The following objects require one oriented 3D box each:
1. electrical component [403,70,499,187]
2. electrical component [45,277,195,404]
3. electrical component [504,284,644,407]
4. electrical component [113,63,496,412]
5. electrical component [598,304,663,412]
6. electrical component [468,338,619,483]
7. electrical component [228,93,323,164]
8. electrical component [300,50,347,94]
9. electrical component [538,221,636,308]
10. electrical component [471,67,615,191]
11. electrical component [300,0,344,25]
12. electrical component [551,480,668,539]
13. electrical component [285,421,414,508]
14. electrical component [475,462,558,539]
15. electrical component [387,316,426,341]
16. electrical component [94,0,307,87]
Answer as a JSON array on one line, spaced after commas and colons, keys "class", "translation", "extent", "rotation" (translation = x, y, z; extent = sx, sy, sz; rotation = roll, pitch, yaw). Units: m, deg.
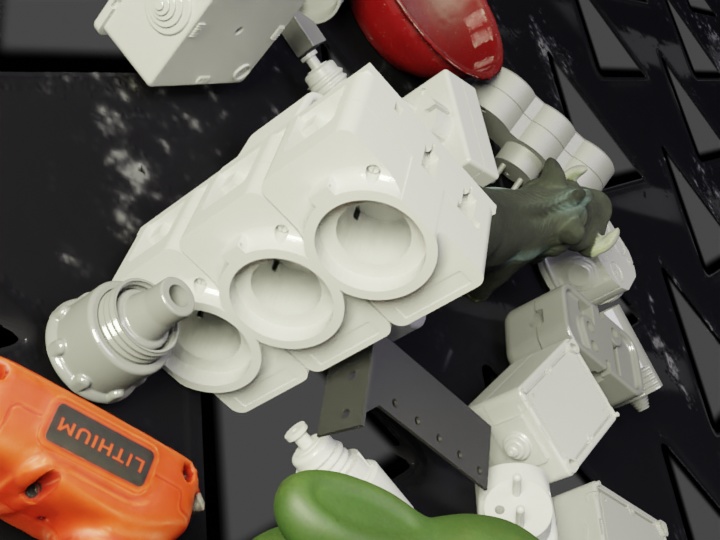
[{"class": "electrical component", "translation": [0.051, -0.100, 0.764], "extent": [0.076, 0.047, 0.083], "rotation": [23, 47, -44]}, {"class": "electrical component", "translation": [-0.094, 0.024, 0.442], "extent": [0.048, 0.062, 0.048], "rotation": [35, 39, -34]}, {"class": "electrical component", "translation": [0.146, 0.060, 0.753], "extent": [0.095, 0.059, 0.053], "rotation": [37, 38, -32]}, {"class": "electrical component", "translation": [-0.028, -0.006, 0.475], "extent": [0.089, 0.150, 0.061], "rotation": [45, 33, -22]}, {"class": "electrical component", "translation": [0.202, 0.072, 0.836], "extent": [0.043, 0.043, 0.081], "rotation": [-18, 79, -58]}, {"class": "electrical component", "translation": [0.107, 0.095, 0.674], "extent": [0.096, 0.061, 0.061], "rotation": [-33, 92, -51]}, {"class": "electrical component", "translation": [-0.040, -0.045, 0.578], "extent": [0.053, 0.059, 0.095], "rotation": [47, 33, -19]}, {"class": "electrical component", "translation": [-0.011, -0.105, 0.688], "extent": [0.078, 0.040, 0.040], "rotation": [54, 32, -8]}, {"class": "electrical component", "translation": [0.180, -0.007, 0.865], "extent": [0.080, 0.051, 0.080], "rotation": [35, 39, -34]}, {"class": "electrical component", "translation": [0.133, -0.092, 0.864], "extent": [0.138, 0.052, 0.073], "rotation": [39, 80, -12]}, {"class": "electrical component", "translation": [-0.042, -0.218, 0.736], "extent": [0.079, 0.043, 0.077], "rotation": [42, 36, -26]}, {"class": "electrical component", "translation": [0.149, 0.180, 0.655], "extent": [0.096, 0.061, 0.061], "rotation": [34, 39, -35]}, {"class": "electrical component", "translation": [-0.007, 0.105, 0.517], "extent": [0.078, 0.040, 0.040], "rotation": [52, 32, -13]}, {"class": "electrical component", "translation": [0.088, 0.142, 0.597], "extent": [0.079, 0.043, 0.077], "rotation": [81, 7, -49]}, {"class": "electrical component", "translation": [0.000, 0.000, 0.597], "extent": [0.054, 0.059, 0.095], "rotation": [42, 35, -26]}, {"class": "electrical component", "translation": [-0.078, -0.143, 0.572], "extent": [0.048, 0.099, 0.100], "rotation": [51, 30, 12]}]
